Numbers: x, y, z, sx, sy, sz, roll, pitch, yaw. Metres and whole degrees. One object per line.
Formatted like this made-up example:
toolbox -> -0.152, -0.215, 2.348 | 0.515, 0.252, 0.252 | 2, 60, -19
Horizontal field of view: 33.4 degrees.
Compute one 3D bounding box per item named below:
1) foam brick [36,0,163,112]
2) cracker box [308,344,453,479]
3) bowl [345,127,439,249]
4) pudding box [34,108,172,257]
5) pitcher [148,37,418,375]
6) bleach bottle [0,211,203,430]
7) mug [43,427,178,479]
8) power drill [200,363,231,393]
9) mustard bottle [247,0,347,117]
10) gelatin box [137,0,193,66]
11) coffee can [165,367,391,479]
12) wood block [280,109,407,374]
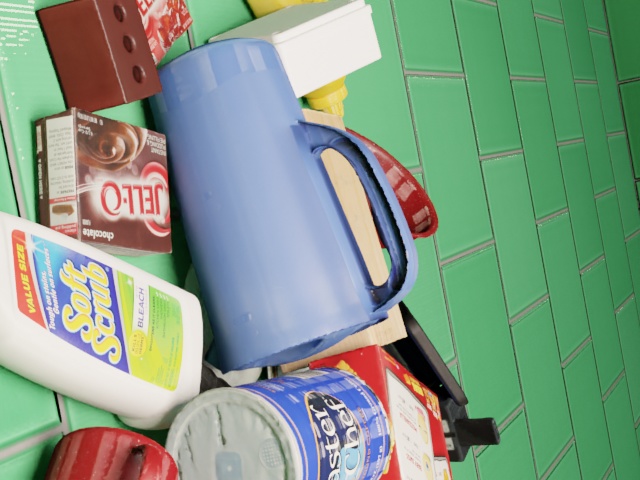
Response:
foam brick -> -0.154, -0.133, 0.754 | 0.052, 0.051, 0.078 | -39, 116, -60
cracker box -> 0.061, 0.213, 0.872 | 0.164, 0.072, 0.214 | 45, 33, -58
bowl -> 0.037, -0.043, 1.048 | 0.162, 0.055, 0.162 | 30, 28, -18
pudding box -> -0.149, -0.037, 0.747 | 0.113, 0.039, 0.090 | 9, 74, -62
pitcher -> -0.038, -0.030, 0.815 | 0.149, 0.145, 0.243 | -16, 82, -21
bleach bottle -> -0.171, 0.045, 0.654 | 0.250, 0.068, 0.102 | 32, 54, -54
mug -> -0.128, 0.163, 0.648 | 0.093, 0.117, 0.081 | 26, 45, -17
power drill -> -0.083, 0.197, 0.782 | 0.184, 0.057, 0.187 | 55, 36, -41
mustard bottle -> -0.017, -0.202, 1.041 | 0.191, 0.058, 0.096 | 66, 33, -26
gelatin box -> -0.139, -0.179, 0.824 | 0.073, 0.030, 0.089 | 65, 30, -29
coffee can -> -0.026, 0.146, 0.738 | 0.140, 0.103, 0.103 | 0, 81, -62
wood block -> -0.006, 0.001, 0.928 | 0.090, 0.091, 0.206 | -5, 78, -66
